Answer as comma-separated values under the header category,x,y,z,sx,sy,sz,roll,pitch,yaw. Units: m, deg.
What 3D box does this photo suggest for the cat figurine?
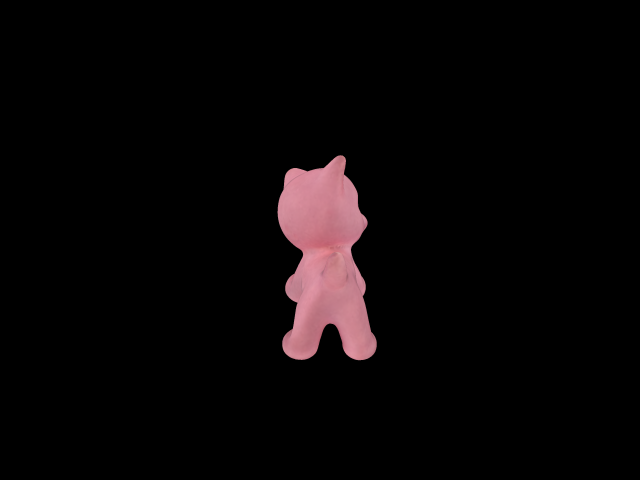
category,x,y,z,sx,sy,sz,roll,pitch,yaw
cat figurine,0.004,0.001,0.400,0.067,0.118,0.127,-3,32,-4
